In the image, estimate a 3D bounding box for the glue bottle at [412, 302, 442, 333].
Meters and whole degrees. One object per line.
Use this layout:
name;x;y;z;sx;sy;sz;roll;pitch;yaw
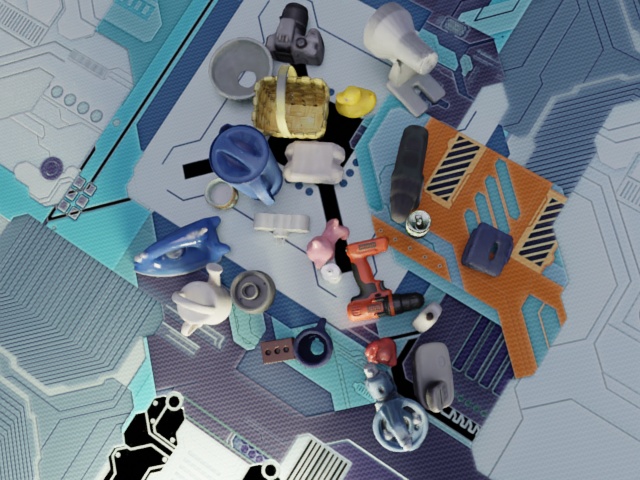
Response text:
glue bottle;0.241;0.170;1.272;0.037;0.173;0.078;40;88;11

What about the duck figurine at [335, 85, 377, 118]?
duck figurine;0.087;-0.351;1.411;0.104;0.086;0.077;-6;81;6

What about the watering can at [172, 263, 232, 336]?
watering can;-0.278;0.138;1.328;0.100;0.194;0.173;3;82;8

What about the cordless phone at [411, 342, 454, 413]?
cordless phone;0.248;0.300;1.246;0.094;0.185;0.147;-9;81;6

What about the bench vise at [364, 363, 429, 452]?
bench vise;0.146;0.374;1.230;0.207;0.220;0.121;42;89;11

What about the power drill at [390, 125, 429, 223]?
power drill;0.200;-0.134;1.303;0.075;0.208;0.230;10;83;9

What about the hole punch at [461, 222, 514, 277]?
hole punch;0.389;0.022;1.318;0.101;0.091;0.109;21;85;10

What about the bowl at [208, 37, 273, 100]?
bowl;-0.193;-0.425;1.461;0.167;0.075;0.167;-1;82;7

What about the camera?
camera;-0.057;-0.527;1.446;0.143;0.101;0.137;11;83;8

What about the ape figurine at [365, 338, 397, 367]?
ape figurine;0.145;0.261;1.312;0.077;0.092;0.076;44;89;11

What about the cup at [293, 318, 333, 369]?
cup;-0.007;0.237;1.332;0.091;0.095;0.118;18;84;9

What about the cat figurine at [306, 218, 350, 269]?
cat figurine;0.012;0.005;1.352;0.067;0.118;0.128;30;86;10

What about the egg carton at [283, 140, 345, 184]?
egg carton;-0.014;-0.190;1.408;0.150;0.069;0.107;3;82;7

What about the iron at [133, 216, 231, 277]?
iron;-0.357;0.024;1.381;0.258;0.141;0.118;-22;80;3

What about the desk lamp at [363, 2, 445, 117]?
desk lamp;0.205;-0.425;1.342;0.118;0.213;0.203;-41;79;0
